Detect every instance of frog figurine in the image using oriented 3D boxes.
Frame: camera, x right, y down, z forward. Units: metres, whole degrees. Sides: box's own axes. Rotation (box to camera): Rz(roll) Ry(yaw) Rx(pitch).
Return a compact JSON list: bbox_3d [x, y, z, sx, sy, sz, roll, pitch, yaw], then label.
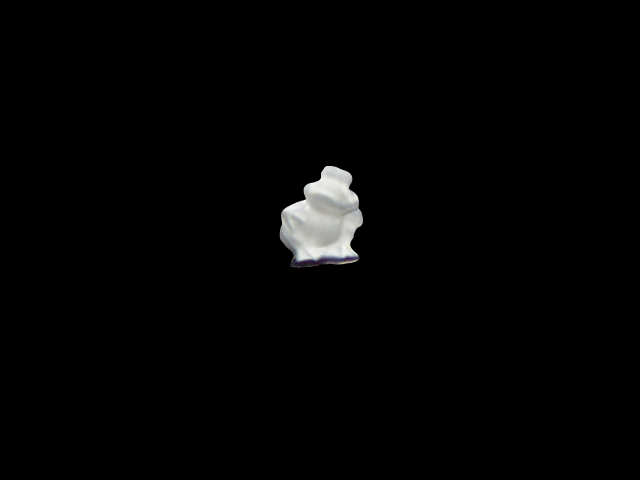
[{"bbox_3d":[0.003,-0.043,0.850,0.137,0.158,0.123,1,8,4],"label":"frog figurine"}]
